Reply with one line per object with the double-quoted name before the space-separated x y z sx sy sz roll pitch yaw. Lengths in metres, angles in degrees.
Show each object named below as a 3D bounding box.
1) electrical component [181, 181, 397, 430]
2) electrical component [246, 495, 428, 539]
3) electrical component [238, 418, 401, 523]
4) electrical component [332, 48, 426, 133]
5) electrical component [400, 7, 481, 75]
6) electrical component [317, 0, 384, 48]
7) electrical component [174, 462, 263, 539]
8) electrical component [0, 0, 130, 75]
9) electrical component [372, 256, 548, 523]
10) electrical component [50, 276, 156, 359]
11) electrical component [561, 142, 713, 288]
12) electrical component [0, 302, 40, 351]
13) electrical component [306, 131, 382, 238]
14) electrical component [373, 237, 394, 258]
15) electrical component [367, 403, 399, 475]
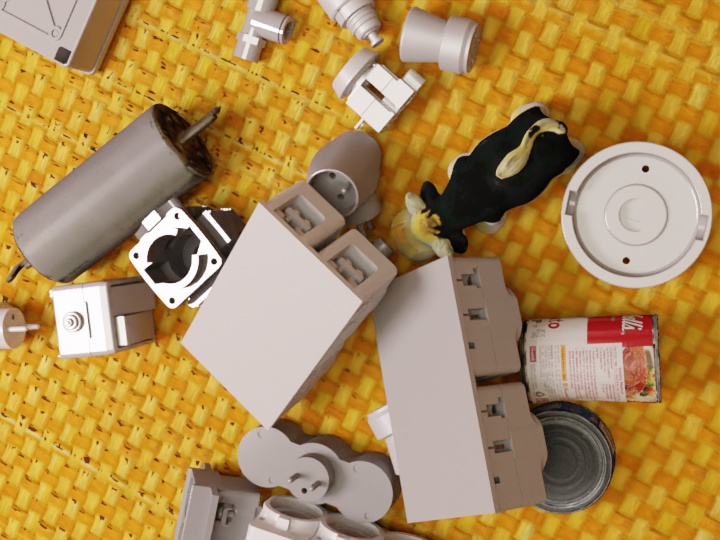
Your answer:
"electrical component" -0.058 0.029 0.858 0.105 0.060 0.186 44 134 9
"electrical component" -0.013 0.239 0.882 0.150 0.089 0.061 15 97 14
"electrical component" -0.038 0.169 0.893 0.138 0.074 0.052 17 98 14
"electrical component" 0.011 -0.147 0.875 0.055 0.048 0.066 42 103 2
"electrical component" 0.064 -0.182 0.858 0.055 0.045 0.045 15 97 14
"electrical component" -0.007 -0.216 0.878 0.040 0.040 0.078 -36 84 14
"electrical component" -0.126 0.238 0.923 0.063 0.079 0.121 11 97 -15
"electrical component" -0.264 -0.243 0.938 0.109 0.056 0.108 29 100 12
"electrical component" 0.075 0.092 0.826 0.105 0.060 0.186 -25 71 53
"electrical component" -0.219 0.040 0.922 0.061 0.096 0.061 -6 92 15
"electrical component" 0.210 -0.042 0.818 0.108 0.060 0.108 1 94 15
"electrical component" -0.327 0.053 0.963 0.079 0.077 0.043 -2 92 15
"electrical component" -0.006 -0.062 0.871 0.043 0.077 0.079 -11 116 22
"electrical component" 0.000 0.000 0.888 0.062 0.048 0.048 -43 82 7
"electrical component" 0.036 0.134 0.885 0.045 0.045 0.055 -30 85 15
